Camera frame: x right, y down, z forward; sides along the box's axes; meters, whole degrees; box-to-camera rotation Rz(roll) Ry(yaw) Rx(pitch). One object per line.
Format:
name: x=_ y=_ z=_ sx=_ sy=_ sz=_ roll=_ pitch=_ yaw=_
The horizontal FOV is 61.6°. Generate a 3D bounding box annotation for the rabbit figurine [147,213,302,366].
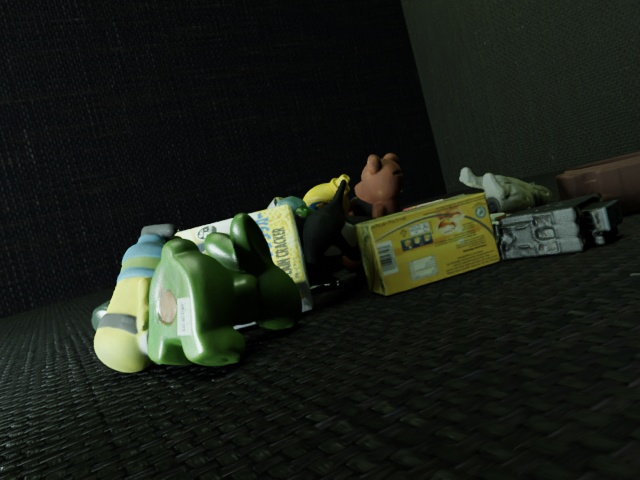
rabbit figurine: x=-0.098 y=0.059 z=0.601 sx=0.170 sy=0.159 sz=0.121 roll=4 pitch=-21 yaw=-45

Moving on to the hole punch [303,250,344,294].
hole punch: x=-0.036 y=0.046 z=0.874 sx=0.116 sy=0.092 sz=0.142 roll=-12 pitch=-1 yaw=-21

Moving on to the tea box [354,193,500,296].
tea box: x=0.141 y=0.004 z=0.713 sx=0.170 sy=0.098 sz=0.068 roll=-14 pitch=4 yaw=-14

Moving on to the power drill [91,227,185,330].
power drill: x=-0.304 y=0.075 z=0.975 sx=0.207 sy=0.086 sz=0.232 roll=-43 pitch=2 yaw=16

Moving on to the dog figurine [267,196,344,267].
dog figurine: x=-0.002 y=-0.003 z=1.024 sx=0.219 sy=0.108 sz=0.191 roll=-2 pitch=-34 yaw=-28

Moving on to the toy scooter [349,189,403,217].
toy scooter: x=0.120 y=-0.075 z=1.136 sx=0.135 sy=0.075 sz=0.184 roll=-29 pitch=-4 yaw=-27

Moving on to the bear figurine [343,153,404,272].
bear figurine: x=0.100 y=-0.053 z=0.980 sx=0.132 sy=0.195 sz=0.120 roll=-13 pitch=6 yaw=32

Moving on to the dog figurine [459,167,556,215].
dog figurine: x=0.342 y=-0.051 z=0.899 sx=0.190 sy=0.121 sz=0.172 roll=2 pitch=33 yaw=-17

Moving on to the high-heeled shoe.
high-heeled shoe: x=0.031 y=0.018 z=0.803 sx=0.086 sy=0.145 sz=0.248 roll=9 pitch=-27 yaw=19

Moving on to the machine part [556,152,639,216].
machine part: x=0.513 y=-0.097 z=0.895 sx=0.201 sy=0.087 sz=0.201 roll=-13 pitch=5 yaw=14

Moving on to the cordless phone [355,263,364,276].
cordless phone: x=0.125 y=0.019 z=0.855 sx=0.184 sy=0.088 sz=0.146 roll=-25 pitch=0 yaw=22

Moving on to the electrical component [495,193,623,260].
electrical component: x=0.314 y=-0.019 z=0.699 sx=0.134 sy=0.058 sz=0.115 roll=-12 pitch=6 yaw=43

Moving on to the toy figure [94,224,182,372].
toy figure: x=-0.209 y=0.068 z=0.642 sx=0.089 sy=0.180 sz=0.082 roll=-16 pitch=-35 yaw=22
